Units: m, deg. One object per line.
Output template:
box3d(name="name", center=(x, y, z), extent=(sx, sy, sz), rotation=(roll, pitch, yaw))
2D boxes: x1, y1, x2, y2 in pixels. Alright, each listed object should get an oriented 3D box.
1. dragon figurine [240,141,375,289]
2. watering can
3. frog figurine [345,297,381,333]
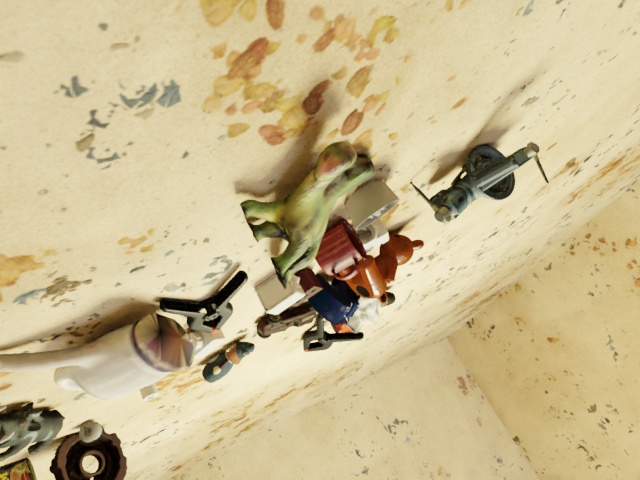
box3d(name="dragon figurine", center=(0.003, -0.043, 0.856), extent=(0.244, 0.123, 0.405), rotation=(-36, 167, -8))
box3d(name="watering can", center=(-0.364, 0.203, 0.880), extent=(0.223, 0.106, 0.342), rotation=(-27, 151, 11))
box3d(name="frog figurine", center=(0.110, 0.144, 1.314), extent=(0.123, 0.140, 0.156), rotation=(1, 138, -27))
